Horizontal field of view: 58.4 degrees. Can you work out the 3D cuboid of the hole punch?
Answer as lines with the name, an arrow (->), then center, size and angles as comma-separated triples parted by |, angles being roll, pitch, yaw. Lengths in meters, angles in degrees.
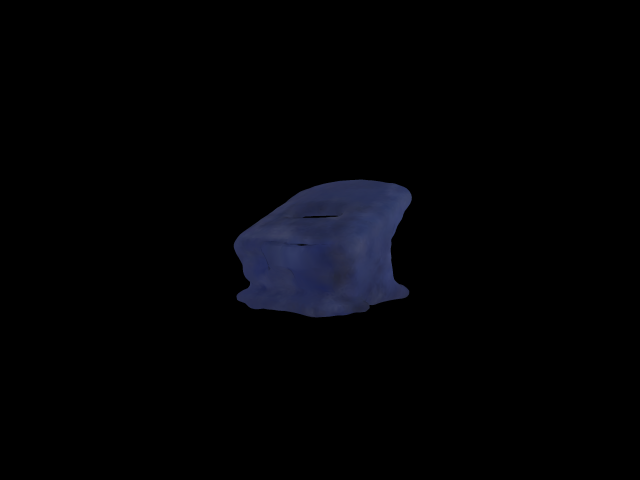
hole punch -> 0.004, 0.001, 0.400 | 0.108, 0.091, 0.101 | 2, 3, 36
